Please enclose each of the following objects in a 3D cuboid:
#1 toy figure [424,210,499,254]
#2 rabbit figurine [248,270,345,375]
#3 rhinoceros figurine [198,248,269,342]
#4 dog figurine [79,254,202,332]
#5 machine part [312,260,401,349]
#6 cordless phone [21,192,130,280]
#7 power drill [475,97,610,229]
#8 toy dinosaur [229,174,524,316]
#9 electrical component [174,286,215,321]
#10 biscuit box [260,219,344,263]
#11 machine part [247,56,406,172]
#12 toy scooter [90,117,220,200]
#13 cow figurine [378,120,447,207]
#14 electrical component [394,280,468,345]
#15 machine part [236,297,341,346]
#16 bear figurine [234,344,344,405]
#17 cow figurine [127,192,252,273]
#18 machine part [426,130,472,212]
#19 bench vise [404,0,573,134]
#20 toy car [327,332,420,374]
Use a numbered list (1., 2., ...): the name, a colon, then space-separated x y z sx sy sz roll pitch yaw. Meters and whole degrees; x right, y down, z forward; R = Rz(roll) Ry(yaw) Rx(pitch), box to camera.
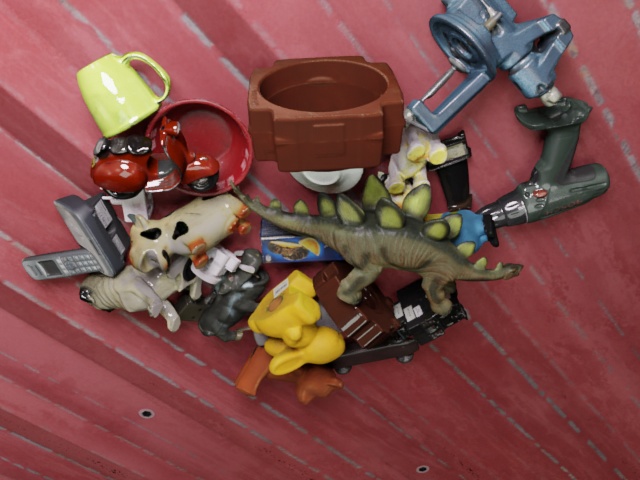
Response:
1. toy figure: 0.207 -0.009 0.916 0.180 0.089 0.082 -10 119 23
2. rabbit figurine: -0.032 0.168 0.955 0.162 0.122 0.173 -45 116 7
3. rhinoceros figurine: -0.156 0.099 0.993 0.112 0.073 0.190 25 110 -26
4. dog figurine: -0.319 0.059 0.960 0.191 0.172 0.121 17 146 22
5. machine part: 0.067 0.109 0.961 0.179 0.179 0.056 37 112 -26
6. cordless phone: -0.432 0.001 0.905 0.184 0.089 0.146 -11 126 9
7. power drill: 0.356 -0.116 0.876 0.232 0.086 0.207 -12 122 3
8. toy dinosaur: 0.087 0.000 0.843 0.472 0.105 0.198 8 124 3
9. electrical component: -0.252 0.121 1.029 0.078 0.045 0.102 6 134 -44
10. biscuit box: -0.002 -0.003 0.943 0.203 0.063 0.059 -3 127 -2
11. machine part: 0.006 -0.174 0.732 0.201 0.202 0.087 -4 130 -2
12. toy scooter: -0.236 -0.116 0.748 0.184 0.075 0.135 -2 153 -6
13. cow figurine: 0.135 -0.119 0.859 0.068 0.098 0.167 2 144 -17
14. electrical component: 0.202 0.131 1.022 0.134 0.115 0.058 -31 119 17
15. machine part: -0.043 0.156 1.046 0.243 0.079 0.079 -9 126 4
16. bear figurine: -0.061 0.289 1.103 0.196 0.120 0.132 33 76 -9
17. cow figurine: -0.219 -0.018 0.863 0.195 0.127 0.085 -39 155 -24
18. machine part: 0.222 -0.110 0.897 0.084 0.039 0.138 -24 123 3
19. bench vise: 0.215 -0.231 0.745 0.240 0.129 0.223 -45 111 5
20. toy car: 0.105 0.229 1.125 0.202 0.053 0.089 -15 130 12
